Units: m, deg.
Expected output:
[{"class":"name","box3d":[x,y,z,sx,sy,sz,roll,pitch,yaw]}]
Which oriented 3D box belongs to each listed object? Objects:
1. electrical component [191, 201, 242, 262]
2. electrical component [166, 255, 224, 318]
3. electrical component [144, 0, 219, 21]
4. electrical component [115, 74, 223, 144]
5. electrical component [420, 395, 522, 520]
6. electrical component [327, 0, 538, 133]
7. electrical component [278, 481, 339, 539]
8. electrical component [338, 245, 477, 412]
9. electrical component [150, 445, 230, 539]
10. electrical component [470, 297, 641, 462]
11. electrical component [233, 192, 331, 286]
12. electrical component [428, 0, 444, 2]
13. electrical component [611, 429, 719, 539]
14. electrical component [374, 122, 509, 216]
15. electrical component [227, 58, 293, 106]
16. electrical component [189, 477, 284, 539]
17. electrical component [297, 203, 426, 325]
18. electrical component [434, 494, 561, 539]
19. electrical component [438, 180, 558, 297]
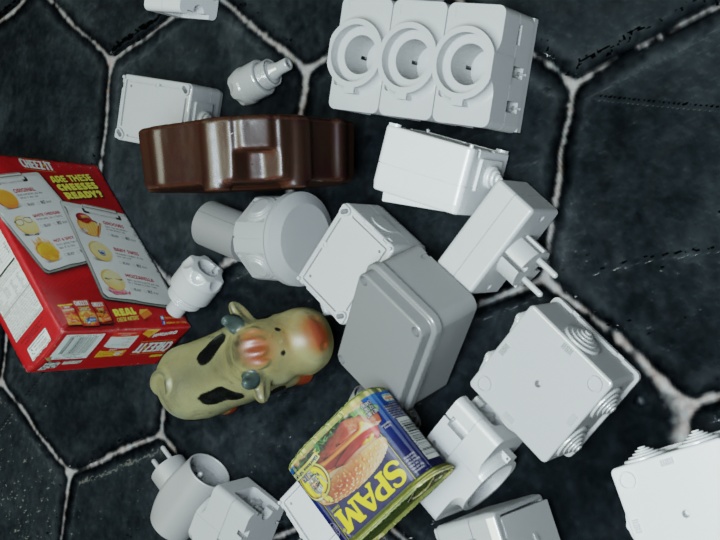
[{"class":"electrical component","box3d":[-0.109,-0.031,0.972,0.081,0.043,0.043,22,103,33]},{"class":"electrical component","box3d":[-0.159,0.019,1.009,0.062,0.043,0.043,-49,65,27]},{"class":"electrical component","box3d":[-0.166,-0.283,1.004,0.056,0.050,0.089,13,98,34]},{"class":"electrical component","box3d":[-0.171,-0.144,1.008,0.096,0.061,0.061,13,98,27]},{"class":"electrical component","box3d":[0.082,0.147,0.836,0.055,0.050,0.089,47,116,25]},{"class":"electrical component","box3d":[0.053,-0.162,0.845,0.150,0.062,0.089,13,98,34]},{"class":"electrical component","box3d":[-0.016,0.193,0.900,0.096,0.061,0.061,-49,65,25]},{"class":"electrical component","box3d":[0.034,0.048,0.838,0.078,0.057,0.113,44,141,26]},{"class":"electrical component","box3d":[-0.171,0.202,1.020,0.079,0.043,0.077,47,115,25]},{"class":"electrical component","box3d":[0.142,0.081,0.795,0.099,0.048,0.099,47,117,25]},{"class":"electrical component","box3d":[-0.065,-0.027,0.920,0.051,0.080,0.080,3,93,41]},{"class":"electrical component","box3d":[0.063,-0.255,0.846,0.076,0.047,0.083,17,100,34]},{"class":"electrical component","box3d":[0.230,0.162,0.734,0.100,0.048,0.099,-25,76,32]},{"class":"electrical component","box3d":[0.067,-0.072,0.837,0.096,0.062,0.061,21,102,33]},{"class":"electrical component","box3d":[-0.087,-0.172,0.960,0.061,0.035,0.035,-21,79,32]},{"class":"electrical component","box3d":[-0.117,0.239,0.978,0.056,0.050,0.089,31,108,31]},{"class":"electrical component","box3d":[0.000,0.000,0.885,0.062,0.061,0.096,45,114,26]},{"class":"electrical component","box3d":[0.104,0.207,0.794,0.061,0.096,0.061,-24,77,33]},{"class":"electrical component","box3d":[0.117,-0.012,0.812,0.075,0.047,0.083,46,115,25]}]
